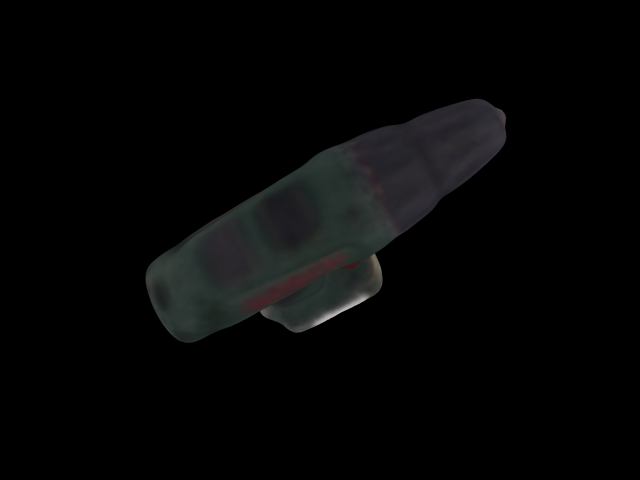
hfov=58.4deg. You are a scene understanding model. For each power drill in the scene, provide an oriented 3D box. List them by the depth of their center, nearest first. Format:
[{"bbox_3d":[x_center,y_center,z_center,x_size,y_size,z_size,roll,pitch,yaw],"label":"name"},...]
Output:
[{"bbox_3d":[0.004,0.001,0.400,0.230,0.208,0.075,-27,76,-7],"label":"power drill"}]
